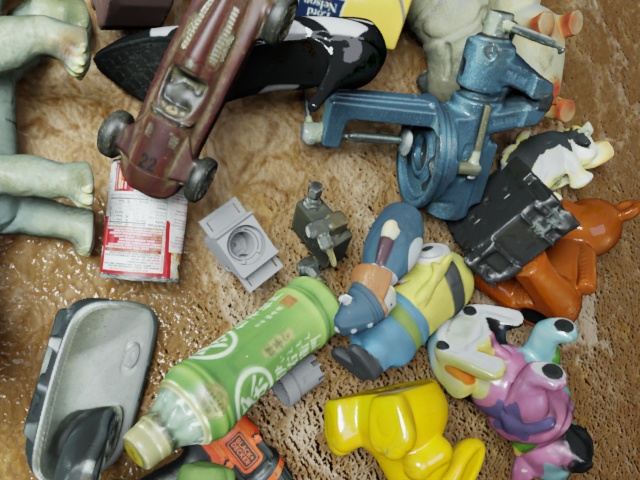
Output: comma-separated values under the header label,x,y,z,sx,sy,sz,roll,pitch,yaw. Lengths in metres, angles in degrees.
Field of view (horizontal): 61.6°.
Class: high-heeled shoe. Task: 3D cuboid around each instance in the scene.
label,x,y,z,sx,sy,sz,roll,pitch,yaw
high-heeled shoe,-0.068,-0.175,0.487,0.249,0.086,0.145,16,51,12

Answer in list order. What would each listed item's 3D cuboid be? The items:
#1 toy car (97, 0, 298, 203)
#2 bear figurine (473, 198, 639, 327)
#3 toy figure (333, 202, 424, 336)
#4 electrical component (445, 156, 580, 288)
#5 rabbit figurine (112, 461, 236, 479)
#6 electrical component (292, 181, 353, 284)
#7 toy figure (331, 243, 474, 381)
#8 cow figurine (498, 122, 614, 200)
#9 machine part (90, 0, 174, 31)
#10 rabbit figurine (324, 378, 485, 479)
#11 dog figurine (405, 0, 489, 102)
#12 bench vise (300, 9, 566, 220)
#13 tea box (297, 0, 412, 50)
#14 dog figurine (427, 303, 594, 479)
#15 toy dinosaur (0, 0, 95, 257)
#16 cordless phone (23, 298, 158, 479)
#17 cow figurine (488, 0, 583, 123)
label,x,y,z,sx,sy,sz,roll,pitch,yaw
toy car,-0.092,-0.120,0.398,0.089,0.053,0.202,32,107,-2
bear figurine,0.292,0.006,0.655,0.132,0.120,0.196,39,72,-16
toy figure,0.059,0.029,0.528,0.064,0.058,0.154,52,50,-34
electrical component,0.205,-0.026,0.603,0.058,0.134,0.115,41,110,-20
rabbit figurine,-0.108,0.254,0.371,0.121,0.170,0.159,5,83,-24
electrical component,-0.002,-0.002,0.533,0.045,0.102,0.078,-34,78,-24
toy figure,0.094,0.078,0.582,0.180,0.082,0.089,-46,125,-26
cow figurine,0.300,-0.108,0.690,0.167,0.068,0.098,-30,96,-24
machine part,-0.153,-0.257,0.424,0.056,0.179,0.179,-6,92,-26
rabbit figurine,0.094,0.238,0.560,0.162,0.122,0.173,8,64,-47
dog figurine,0.112,-0.247,0.594,0.172,0.121,0.190,9,105,8
bench vise,0.103,-0.122,0.543,0.241,0.129,0.223,2,133,-12
tea box,0.003,-0.254,0.509,0.170,0.068,0.098,8,128,-12
dog figurine,0.220,0.195,0.626,0.108,0.192,0.218,-52,142,-49
toy dinosaur,-0.271,-0.098,0.400,0.192,0.131,0.404,-2,84,-25
cordless phone,-0.172,0.118,0.401,0.089,0.184,0.146,16,83,-20
cow figurine,0.239,-0.240,0.643,0.085,0.127,0.194,-14,109,-24
